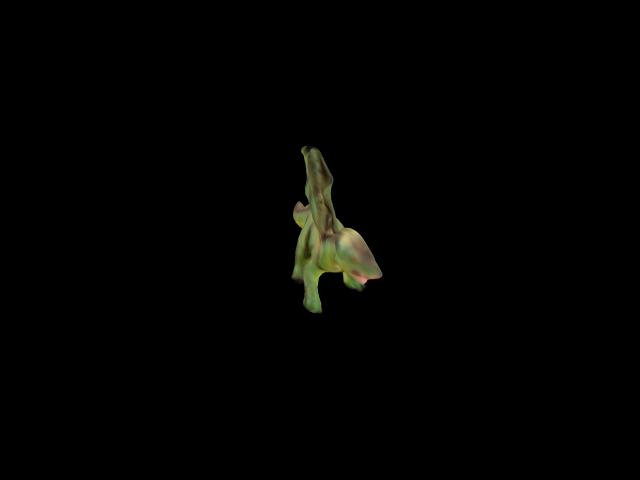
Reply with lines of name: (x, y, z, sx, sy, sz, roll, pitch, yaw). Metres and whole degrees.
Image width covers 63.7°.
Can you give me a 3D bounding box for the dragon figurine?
dragon figurine: (0.003, -0.043, 0.850, 0.122, 0.237, 0.419, -10, 36, -15)
